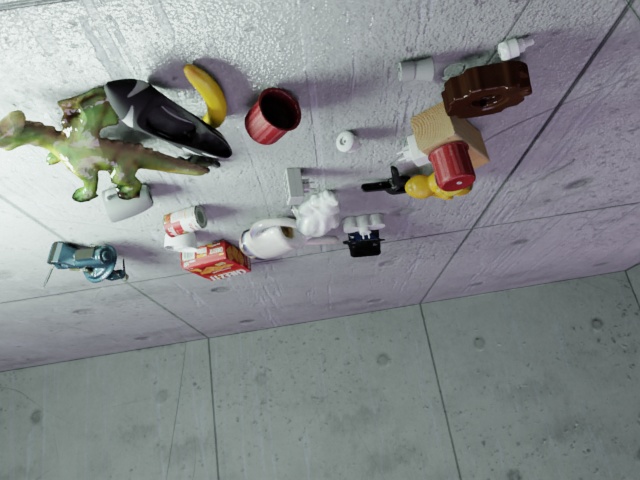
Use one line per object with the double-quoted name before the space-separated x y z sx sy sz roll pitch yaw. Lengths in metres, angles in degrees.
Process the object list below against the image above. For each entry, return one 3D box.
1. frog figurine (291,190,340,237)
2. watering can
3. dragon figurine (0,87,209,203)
"frog figurine" 0.004 -0.074 1.465 0.136 0.125 0.158 29 153 -30
"watering can" -0.105 -0.001 1.627 0.222 0.106 0.345 -20 157 30
"dragon figurine" -0.402 -0.191 0.995 0.412 0.124 0.238 -9 153 -28
